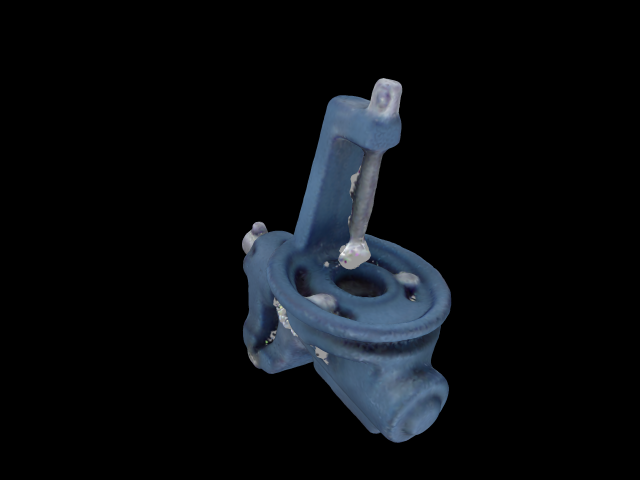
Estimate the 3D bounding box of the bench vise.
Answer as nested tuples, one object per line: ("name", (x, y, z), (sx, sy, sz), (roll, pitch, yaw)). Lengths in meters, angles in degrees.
("bench vise", (-0.004, 0.004, 0.391), (0.206, 0.220, 0.122), (11, 19, 35))
